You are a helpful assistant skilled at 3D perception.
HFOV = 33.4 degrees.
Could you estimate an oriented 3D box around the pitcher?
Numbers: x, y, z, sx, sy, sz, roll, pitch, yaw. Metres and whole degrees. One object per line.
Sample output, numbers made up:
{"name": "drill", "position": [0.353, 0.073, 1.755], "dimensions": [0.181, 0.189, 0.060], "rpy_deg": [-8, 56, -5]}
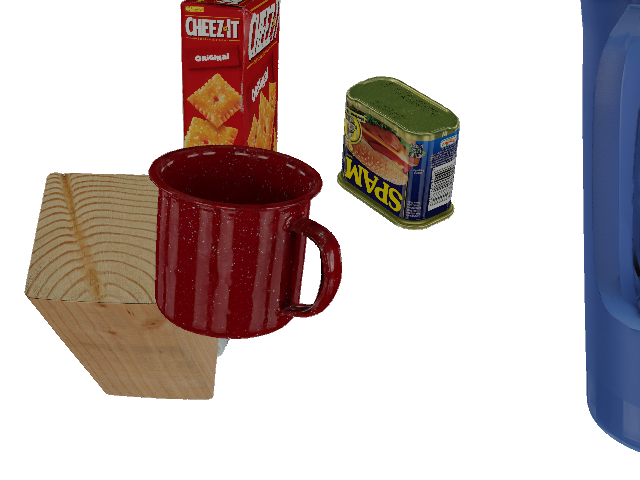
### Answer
{"name": "pitcher", "position": [0.186, -0.012, 0.528], "dimensions": [0.149, 0.243, 0.145], "rpy_deg": [-4, 19, -4]}

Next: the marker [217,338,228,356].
{"name": "marker", "position": [-0.086, 0.073, 1.018], "dimensions": [0.020, 0.020, 0.121], "rpy_deg": [0, 24, 11]}

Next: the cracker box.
{"name": "cracker box", "position": [-0.087, -0.147, 1.090], "dimensions": [0.072, 0.214, 0.164], "rpy_deg": [6, 22, 8]}

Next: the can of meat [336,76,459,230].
{"name": "can of meat", "position": [0.061, -0.071, 0.838], "dimensions": [0.057, 0.084, 0.102], "rpy_deg": [-23, 43, -31]}

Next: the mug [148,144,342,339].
{"name": "mug", "position": [-0.039, 0.004, 0.580], "dimensions": [0.117, 0.081, 0.093], "rpy_deg": [19, 27, 27]}

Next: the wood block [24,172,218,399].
{"name": "wood block", "position": [-0.131, 0.041, 0.765], "dimensions": [0.090, 0.091, 0.206], "rpy_deg": [2, -25, 5]}
